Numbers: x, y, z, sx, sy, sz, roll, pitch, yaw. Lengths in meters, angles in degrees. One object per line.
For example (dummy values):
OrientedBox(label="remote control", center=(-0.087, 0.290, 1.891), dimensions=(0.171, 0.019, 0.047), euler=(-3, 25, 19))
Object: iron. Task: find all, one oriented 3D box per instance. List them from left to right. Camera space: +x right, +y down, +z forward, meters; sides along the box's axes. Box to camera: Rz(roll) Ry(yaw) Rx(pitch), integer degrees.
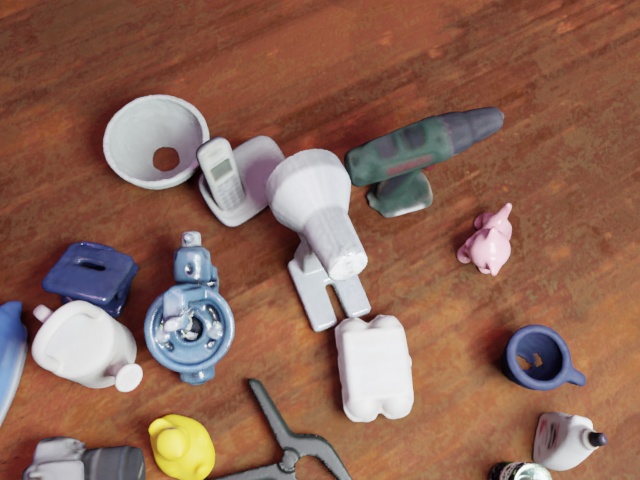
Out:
OrientedBox(label="iron", center=(-0.490, 0.194, 0.761), dimensions=(0.118, 0.141, 0.258), euler=(4, 69, -1))

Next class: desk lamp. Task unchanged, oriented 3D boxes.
OrientedBox(label="desk lamp", center=(0.008, 0.003, 0.820), dimensions=(0.118, 0.213, 0.203), euler=(-20, 72, -10))

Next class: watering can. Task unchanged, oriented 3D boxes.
OrientedBox(label="watering can", center=(-0.311, 0.138, 0.763), dimensions=(0.173, 0.194, 0.101), euler=(12, 69, 2))

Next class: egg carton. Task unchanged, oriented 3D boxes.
OrientedBox(label="egg carton", center=(0.079, 0.185, 0.832), dimensions=(0.107, 0.069, 0.150), euler=(-6, 70, -5))

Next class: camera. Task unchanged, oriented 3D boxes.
OrientedBox(label="camera", center=(-0.303, 0.326, 0.743), dimensions=(0.137, 0.101, 0.143), euler=(-5, 70, -5))

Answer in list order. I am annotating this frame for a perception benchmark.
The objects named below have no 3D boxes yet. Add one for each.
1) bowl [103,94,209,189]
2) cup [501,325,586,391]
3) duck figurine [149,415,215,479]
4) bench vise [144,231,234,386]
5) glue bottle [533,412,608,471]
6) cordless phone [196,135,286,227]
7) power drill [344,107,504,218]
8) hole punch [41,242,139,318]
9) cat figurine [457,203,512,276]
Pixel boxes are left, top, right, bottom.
OrientedBox(label="bowl", center=(-0.260, -0.148, 0.937), dimensions=(0.167, 0.075, 0.167), euler=(1, 69, -2))
OrientedBox(label="cup", center=(0.315, 0.182, 0.832), dimensions=(0.117, 0.095, 0.092), euler=(27, 70, 7))
OrientedBox(label="duck figurine", center=(-0.191, 0.281, 0.774), dimensions=(0.104, 0.086, 0.077), euler=(42, 73, 12))
OrientedBox(label="bench vise", center=(-0.191, 0.082, 0.776), dimensions=(0.121, 0.220, 0.207), euler=(-20, 72, -10))
OrientedBox(label="glue bottle", center=(0.334, 0.265, 0.760), dimensions=(0.037, 0.173, 0.078), euler=(14, 69, 3))
OrientedBox(label="cordless phone", center=(-0.118, -0.113, 0.872), dimensions=(0.148, 0.185, 0.094), euler=(-41, 76, -16))
OrientedBox(label="power drill", center=(0.146, -0.116, 0.874), dimensions=(0.230, 0.208, 0.075), euler=(-16, 71, -9))
OrientedBox(label="hole punch", center=(-0.339, 0.051, 0.849), dimensions=(0.108, 0.091, 0.101), euler=(13, 69, 2))
OrientedBox(label="cat figurine", center=(0.265, -0.001, 0.886), dimensions=(0.067, 0.118, 0.128), euler=(28, 71, 8))
